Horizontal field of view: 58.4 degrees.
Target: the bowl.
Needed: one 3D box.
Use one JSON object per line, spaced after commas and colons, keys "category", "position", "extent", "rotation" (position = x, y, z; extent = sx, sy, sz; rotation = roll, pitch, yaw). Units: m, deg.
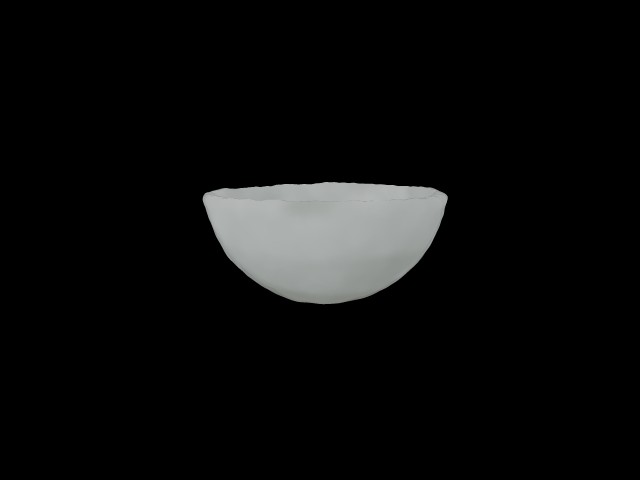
{"category": "bowl", "position": [0.004, 0.001, 0.400], "extent": [0.167, 0.075, 0.167], "rotation": [0, 9, 0]}
